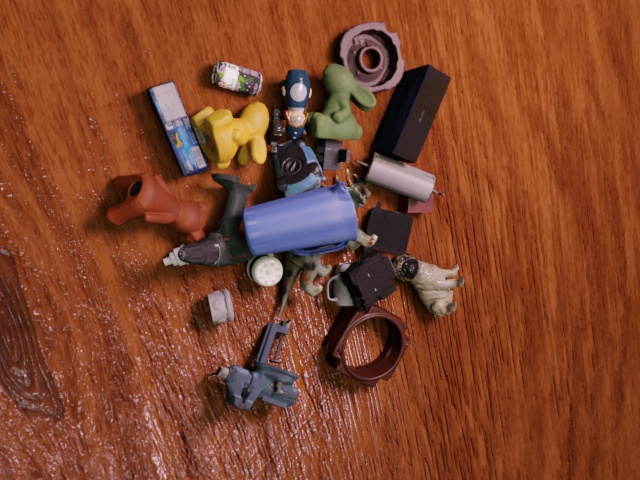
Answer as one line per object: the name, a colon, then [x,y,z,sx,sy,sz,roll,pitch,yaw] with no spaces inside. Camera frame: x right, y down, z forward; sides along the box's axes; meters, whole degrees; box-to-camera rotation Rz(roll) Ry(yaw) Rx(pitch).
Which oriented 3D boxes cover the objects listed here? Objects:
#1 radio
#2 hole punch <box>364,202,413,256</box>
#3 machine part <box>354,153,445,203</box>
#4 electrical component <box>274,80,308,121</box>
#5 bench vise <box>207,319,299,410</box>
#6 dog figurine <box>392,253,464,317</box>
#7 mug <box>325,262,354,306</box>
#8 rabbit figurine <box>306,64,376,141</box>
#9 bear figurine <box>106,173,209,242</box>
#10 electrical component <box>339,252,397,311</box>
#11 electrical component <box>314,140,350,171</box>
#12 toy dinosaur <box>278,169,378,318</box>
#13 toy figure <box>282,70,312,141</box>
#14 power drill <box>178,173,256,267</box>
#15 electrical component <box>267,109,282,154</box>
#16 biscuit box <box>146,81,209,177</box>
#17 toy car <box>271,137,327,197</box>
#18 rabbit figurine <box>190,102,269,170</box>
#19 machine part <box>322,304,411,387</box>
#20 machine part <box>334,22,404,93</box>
radio: [0.222,-0.309,1.333,0.073,0.131,0.229,23,91,-24]
hole punch: [0.178,-0.024,1.407,0.116,0.092,0.142,14,99,7]
machine part: [0.200,-0.157,1.355,0.243,0.079,0.079,19,93,-6]
electrical component: [-0.067,-0.332,1.266,0.078,0.045,0.102,-5,107,-49]
bench vise: [-0.138,0.303,1.328,0.223,0.129,0.240,23,71,-14]
dog figurine: [0.275,0.127,1.472,0.191,0.121,0.172,11,104,-3]
mug: [0.063,0.112,1.387,0.109,0.081,0.107,-4,93,-21]
rabbit figurine: [0.049,-0.318,1.244,0.159,0.121,0.170,3,103,-2]
bear figurine: [-0.346,-0.067,1.185,0.195,0.132,0.120,36,48,-52]
electrical component: [0.128,0.096,1.345,0.134,0.058,0.114,-34,106,-27]
electrical component: [0.026,-0.202,1.285,0.048,0.119,0.074,2,102,-22]
toy dinosaur: [-0.008,-0.001,1.319,0.405,0.131,0.192,-43,100,-4]
toy figure: [-0.055,-0.303,1.215,0.064,0.058,0.154,6,102,15]
power drill: [-0.215,-0.041,1.200,0.232,0.086,0.207,15,77,-59]
electrical component: [-0.104,-0.248,1.235,0.021,0.063,0.094,3,77,-18]
biscuit box: [-0.312,-0.240,1.177,0.059,0.063,0.202,-24,109,-16]
toy car: [-0.050,-0.158,1.269,0.109,0.162,0.102,-25,149,6]
rabbit figurine: [-0.177,-0.241,1.206,0.173,0.122,0.162,-39,116,-30]
machine part: [0.127,0.274,1.437,0.201,0.087,0.201,30,90,-24]
machine part: [0.118,-0.439,1.309,0.179,0.056,0.179,-4,101,-19]
